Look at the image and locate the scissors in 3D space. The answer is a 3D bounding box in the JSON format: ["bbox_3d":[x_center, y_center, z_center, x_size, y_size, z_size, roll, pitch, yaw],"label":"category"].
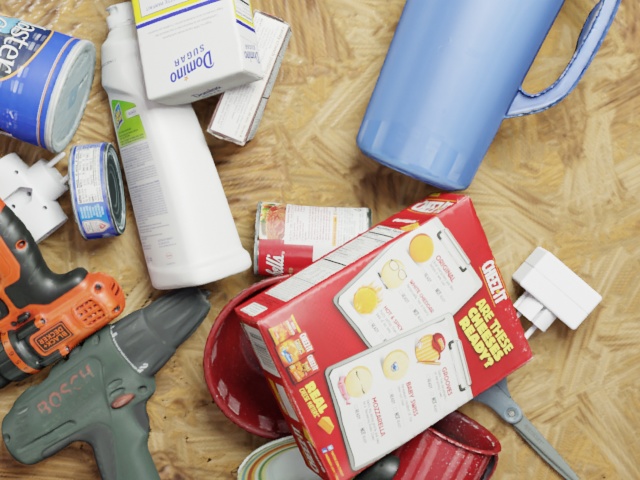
[{"bbox_3d":[0.183,0.141,0.996,0.201,0.016,0.096,32,96,-3],"label":"scissors"}]

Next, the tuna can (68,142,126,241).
[{"bbox_3d":[-0.197,-0.044,0.948,0.033,0.086,0.086,-7,96,-1],"label":"tuna can"}]

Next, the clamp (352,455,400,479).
[{"bbox_3d":[0.010,0.256,0.958,0.210,0.036,0.164,-5,121,25],"label":"clamp"}]

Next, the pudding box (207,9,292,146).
[{"bbox_3d":[-0.060,-0.141,0.932,0.039,0.090,0.113,20,97,-2],"label":"pudding box"}]

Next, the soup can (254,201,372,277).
[{"bbox_3d":[-0.006,0.001,0.958,0.102,0.068,0.068,3,96,0],"label":"soup can"}]

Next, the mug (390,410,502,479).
[{"bbox_3d":[0.114,0.205,0.975,0.117,0.093,0.081,16,104,-37],"label":"mug"}]

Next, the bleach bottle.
[{"bbox_3d":[-0.138,-0.085,0.937,0.067,0.103,0.251,-18,96,-38],"label":"bleach bottle"}]

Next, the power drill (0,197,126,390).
[{"bbox_3d":[-0.293,0.038,0.941,0.184,0.057,0.187,-32,112,11],"label":"power drill"}]

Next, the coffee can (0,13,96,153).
[{"bbox_3d":[-0.280,-0.146,0.929,0.140,0.103,0.103,18,96,-1],"label":"coffee can"}]

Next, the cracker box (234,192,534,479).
[{"bbox_3d":[0.055,0.080,0.902,0.213,0.072,0.164,-30,109,-18],"label":"cracker box"}]

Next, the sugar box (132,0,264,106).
[{"bbox_3d":[-0.108,-0.207,0.882,0.093,0.048,0.176,-13,84,22],"label":"sugar box"}]

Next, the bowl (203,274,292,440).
[{"bbox_3d":[-0.026,0.098,0.964,0.162,0.055,0.162,-3,109,-8],"label":"bowl"}]

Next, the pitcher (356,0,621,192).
[{"bbox_3d":[0.134,-0.165,0.909,0.144,0.149,0.243,15,102,-39],"label":"pitcher"}]
